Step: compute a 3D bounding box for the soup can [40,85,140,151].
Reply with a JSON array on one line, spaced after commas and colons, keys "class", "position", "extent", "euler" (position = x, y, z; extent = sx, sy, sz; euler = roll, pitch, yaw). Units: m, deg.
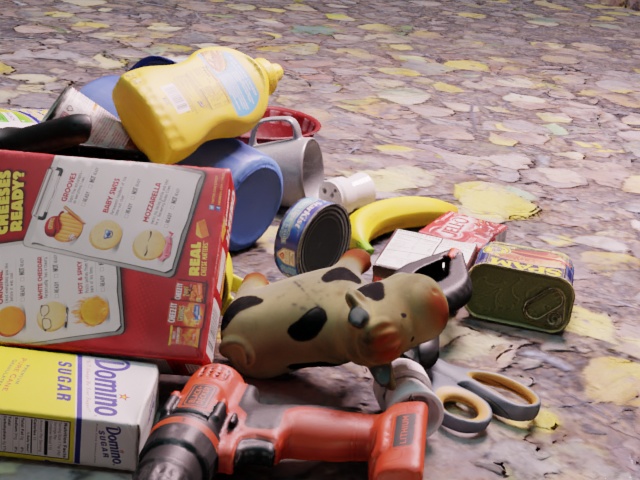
[{"class": "soup can", "position": [-0.226, -0.098, 1.061], "extent": [0.102, 0.068, 0.068], "euler": [34, 14, -18]}]

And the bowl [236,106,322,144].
[{"class": "bowl", "position": [-0.081, -0.133, 1.412], "extent": [0.162, 0.055, 0.162], "euler": [5, 22, -2]}]

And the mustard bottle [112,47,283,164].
[{"class": "mustard bottle", "position": [-0.109, -0.146, 1.080], "extent": [0.191, 0.058, 0.096], "euler": [-28, 79, -39]}]

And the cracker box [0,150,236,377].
[{"class": "cracker box", "position": [-0.183, 0.019, 0.861], "extent": [0.213, 0.164, 0.072], "euler": [4, -22, 3]}]

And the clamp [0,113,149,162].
[{"class": "clamp", "position": [-0.269, -0.081, 0.977], "extent": [0.210, 0.036, 0.164], "euler": [-1, -9, 16]}]

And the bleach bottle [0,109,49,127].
[{"class": "bleach bottle", "position": [-0.342, -0.135, 1.350], "extent": [0.250, 0.068, 0.103], "euler": [-8, 25, -36]}]

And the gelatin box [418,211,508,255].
[{"class": "gelatin box", "position": [0.156, -0.001, 1.170], "extent": [0.073, 0.030, 0.089], "euler": [16, 24, 26]}]

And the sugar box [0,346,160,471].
[{"class": "sugar box", "position": [-0.209, 0.116, 0.768], "extent": [0.176, 0.048, 0.093], "euler": [4, 21, -1]}]

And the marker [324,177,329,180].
[{"class": "marker", "position": [0.006, -0.068, 1.319], "extent": [0.121, 0.020, 0.020], "euler": [17, 24, 28]}]

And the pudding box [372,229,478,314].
[{"class": "pudding box", "position": [0.105, 0.029, 1.073], "extent": [0.090, 0.039, 0.113], "euler": [10, 20, 14]}]

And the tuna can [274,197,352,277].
[{"class": "tuna can", "position": [-0.007, 0.001, 1.051], "extent": [0.034, 0.086, 0.085], "euler": [19, 25, 34]}]

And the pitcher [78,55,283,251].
[{"class": "pitcher", "position": [-0.157, -0.091, 1.161], "extent": [0.243, 0.149, 0.144], "euler": [26, 42, 30]}]

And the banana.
[{"class": "banana", "position": [0.080, -0.018, 1.194], "extent": [0.070, 0.037, 0.197], "euler": [35, 34, 23]}]

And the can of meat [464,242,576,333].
[{"class": "can of meat", "position": [0.196, 0.043, 1.037], "extent": [0.102, 0.057, 0.083], "euler": [11, 20, 12]}]

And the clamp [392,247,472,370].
[{"class": "clamp", "position": [0.090, 0.059, 0.942], "extent": [0.120, 0.039, 0.171], "euler": [23, 43, 38]}]

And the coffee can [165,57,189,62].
[{"class": "coffee can", "position": [-0.166, -0.143, 1.302], "extent": [0.103, 0.140, 0.103], "euler": [5, 22, -2]}]

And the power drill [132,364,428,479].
[{"class": "power drill", "position": [-0.024, 0.146, 0.720], "extent": [0.188, 0.057, 0.184], "euler": [8, 21, 7]}]

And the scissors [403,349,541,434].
[{"class": "scissors", "position": [0.084, 0.113, 0.887], "extent": [0.202, 0.016, 0.096], "euler": [18, 26, 35]}]
